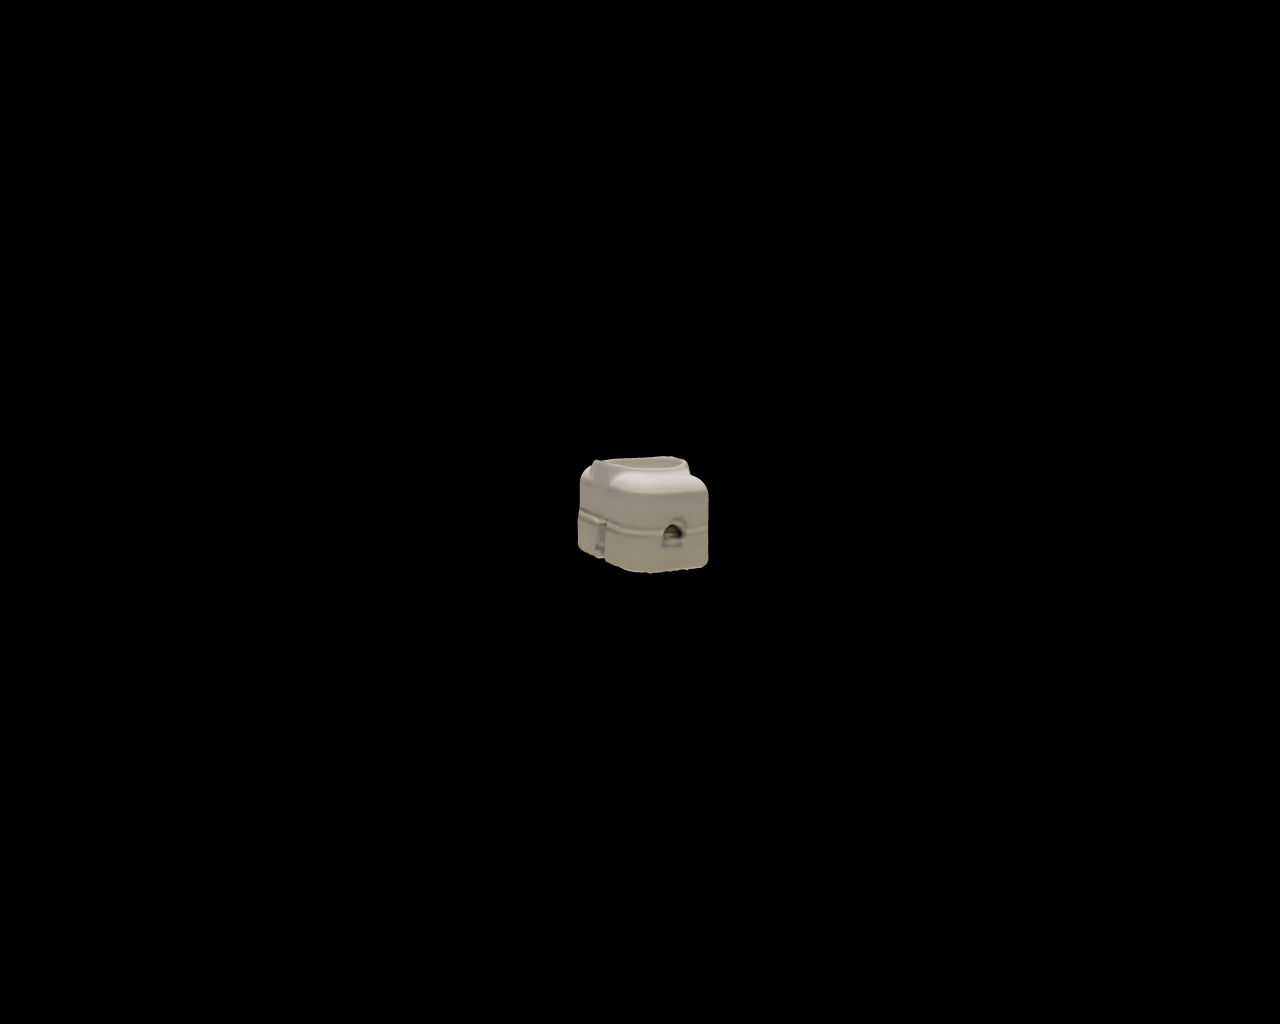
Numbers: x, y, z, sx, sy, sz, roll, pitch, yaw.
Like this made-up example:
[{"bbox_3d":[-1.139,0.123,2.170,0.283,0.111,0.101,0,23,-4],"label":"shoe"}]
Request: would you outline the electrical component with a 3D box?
[{"bbox_3d":[0.001,-0.003,0.650,0.054,0.059,0.095,-4,10,-23],"label":"electrical component"}]
